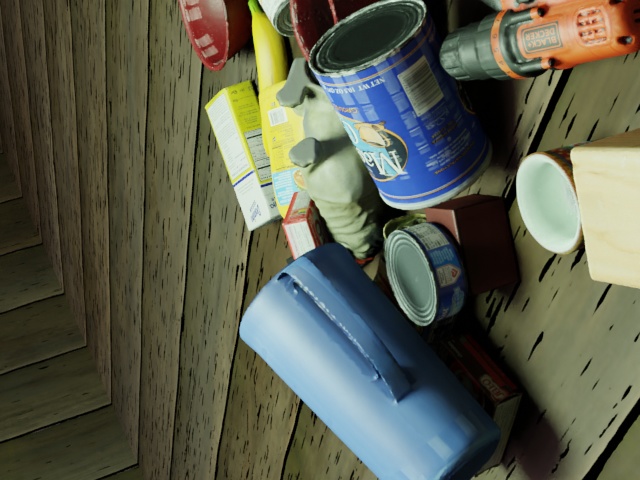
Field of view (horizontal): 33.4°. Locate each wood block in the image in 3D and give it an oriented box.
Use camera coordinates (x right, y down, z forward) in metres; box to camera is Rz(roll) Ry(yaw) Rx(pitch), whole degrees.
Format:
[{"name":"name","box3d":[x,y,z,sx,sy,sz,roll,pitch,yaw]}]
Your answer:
[{"name":"wood block","box3d":[0.246,-0.019,0.594,0.206,0.090,0.090,12,117,65]}]

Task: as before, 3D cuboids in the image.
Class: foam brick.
[{"name":"foam brick","box3d":[0.131,0.003,0.926,0.053,0.051,0.078,14,119,66]}]

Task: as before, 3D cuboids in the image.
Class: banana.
[{"name":"banana","box3d":[-0.054,-0.179,1.248,0.069,0.037,0.198,-109,13,-63]}]

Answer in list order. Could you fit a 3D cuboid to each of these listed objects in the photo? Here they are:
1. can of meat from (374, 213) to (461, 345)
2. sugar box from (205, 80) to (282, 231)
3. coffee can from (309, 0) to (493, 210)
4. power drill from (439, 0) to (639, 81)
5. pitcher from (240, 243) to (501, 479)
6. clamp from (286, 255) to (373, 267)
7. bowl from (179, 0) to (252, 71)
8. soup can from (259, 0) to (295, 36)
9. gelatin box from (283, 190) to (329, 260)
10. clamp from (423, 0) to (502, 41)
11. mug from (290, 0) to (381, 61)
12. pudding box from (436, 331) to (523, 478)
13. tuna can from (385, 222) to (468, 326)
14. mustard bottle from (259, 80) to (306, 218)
[{"name":"can of meat","box3d":[0.097,0.040,1.024,0.102,0.057,0.084,57,154,32]},{"name":"sugar box","box3d":[-0.089,-0.106,1.365,0.176,0.048,0.093,69,157,1]},{"name":"coffee can","box3d":[0.067,-0.110,0.865,0.103,0.102,0.140,35,160,56]},{"name":"power drill","box3d":[0.135,-0.205,0.733,0.185,0.057,0.187,-1,107,53]},{"name":"pitcher","box3d":[0.046,0.123,0.973,0.243,0.149,0.145,46,119,23]},{"name":"clamp","box3d":[0.003,0.004,1.236,0.172,0.039,0.120,42,141,51]},{"name":"bowl","box3d":[-0.121,-0.289,1.288,0.162,0.055,0.162,48,147,45]},{"name":"soup can","box3d":[-0.038,-0.269,1.098,0.102,0.068,0.069,61,155,24]},{"name":"gelatin box","box3d":[-0.007,0.001,1.103,0.073,0.030,0.089,-73,-32,-60]},{"name":"clamp","box3d":[0.088,-0.237,0.868,0.210,0.036,0.165,68,156,2]},{"name":"mug","box3d":[0.023,-0.215,0.975,0.117,0.081,0.093,56,153,35]},{"name":"pudding box","box3d":[0.144,0.157,1.023,0.090,0.039,0.113,51,150,40]},{"name":"tuna can","box3d":[0.091,0.029,0.921,0.086,0.033,0.086,50,149,45]},{"name":"mustard bottle","box3d":[-0.017,-0.077,1.164,0.096,0.058,0.191,-8,90,53]}]
